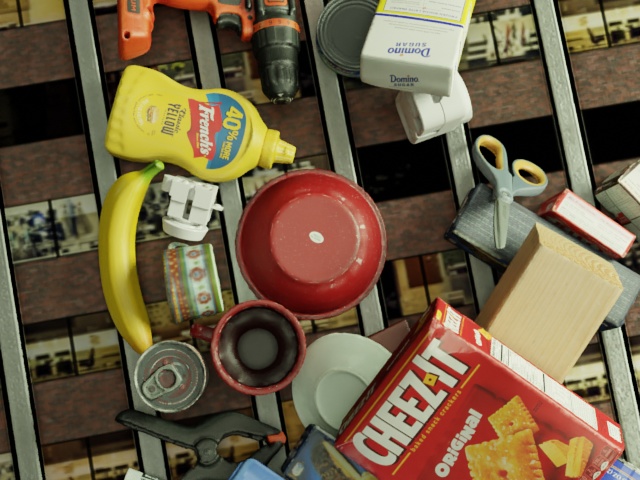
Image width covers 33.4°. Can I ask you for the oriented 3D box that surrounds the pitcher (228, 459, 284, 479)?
[{"bbox_3d":[-0.008,0.322,0.987,0.243,0.149,0.145,37,82,4],"label":"pitcher"}]

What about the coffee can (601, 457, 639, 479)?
[{"bbox_3d":[0.265,0.283,1.063,0.103,0.103,0.140,33,83,1],"label":"coffee can"}]

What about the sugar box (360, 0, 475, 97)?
[{"bbox_3d":[0.104,-0.222,1.079,0.093,0.048,0.176,11,54,11],"label":"sugar box"}]

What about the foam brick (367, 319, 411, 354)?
[{"bbox_3d":[0.078,0.127,1.095,0.053,0.051,0.078,-24,87,-4],"label":"foam brick"}]

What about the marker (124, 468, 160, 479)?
[{"bbox_3d":[-0.141,0.261,1.085,0.121,0.020,0.020,19,83,-1],"label":"marker"}]

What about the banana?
[{"bbox_3d":[-0.197,0.016,1.089,0.070,0.037,0.198,3,91,41],"label":"banana"}]

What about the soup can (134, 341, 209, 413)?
[{"bbox_3d":[-0.145,0.134,1.056,0.068,0.102,0.068,0,84,-3],"label":"soup can"}]

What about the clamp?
[{"bbox_3d":[-0.123,0.209,1.078,0.171,0.039,0.120,-18,80,-17],"label":"clamp"}]

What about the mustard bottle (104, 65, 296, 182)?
[{"bbox_3d":[-0.119,-0.112,1.106,0.191,0.058,0.096,15,83,-2],"label":"mustard bottle"}]

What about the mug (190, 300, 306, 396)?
[{"bbox_3d":[-0.074,0.106,1.074,0.117,0.081,0.093,12,83,-2],"label":"mug"}]

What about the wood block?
[{"bbox_3d":[0.199,0.099,1.049,0.091,0.090,0.206,29,107,0],"label":"wood block"}]

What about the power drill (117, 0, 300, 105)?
[{"bbox_3d":[-0.114,-0.224,1.099,0.187,0.057,0.184,-2,70,-14],"label":"power drill"}]

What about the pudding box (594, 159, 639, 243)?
[{"bbox_3d":[0.345,-0.026,1.106,0.039,0.090,0.113,-44,87,-6],"label":"pudding box"}]

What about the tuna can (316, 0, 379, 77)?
[{"bbox_3d":[0.038,-0.218,1.138,0.086,0.034,0.086,0,84,-3],"label":"tuna can"}]

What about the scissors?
[{"bbox_3d":[0.199,-0.040,1.072,0.096,0.202,0.016,18,125,-18],"label":"scissors"}]

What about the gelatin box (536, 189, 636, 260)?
[{"bbox_3d":[0.273,-0.013,1.109,0.089,0.073,0.030,34,83,1],"label":"gelatin box"}]

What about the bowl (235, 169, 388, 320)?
[{"bbox_3d":[-0.007,0.001,1.102,0.162,0.055,0.162,0,84,-4],"label":"bowl"}]

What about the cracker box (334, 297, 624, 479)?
[{"bbox_3d":[0.146,0.184,0.994,0.213,0.072,0.164,35,106,0],"label":"cracker box"}]
